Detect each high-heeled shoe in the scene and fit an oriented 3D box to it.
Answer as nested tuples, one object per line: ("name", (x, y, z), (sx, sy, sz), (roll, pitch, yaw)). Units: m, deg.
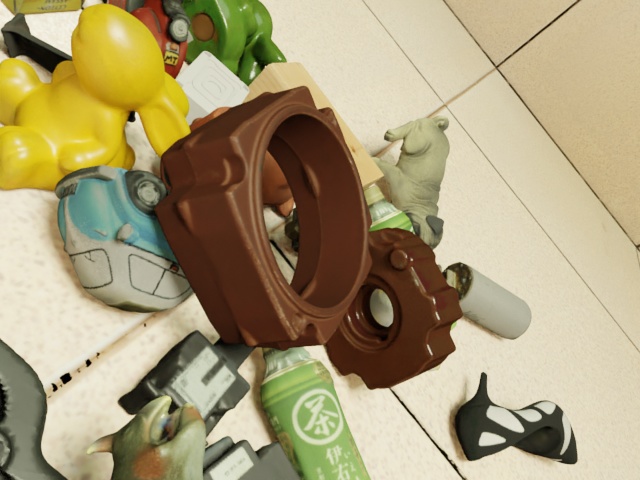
("high-heeled shoe", (0.283, 0.288, 0.740), (0.248, 0.086, 0.145), (39, 40, -13))

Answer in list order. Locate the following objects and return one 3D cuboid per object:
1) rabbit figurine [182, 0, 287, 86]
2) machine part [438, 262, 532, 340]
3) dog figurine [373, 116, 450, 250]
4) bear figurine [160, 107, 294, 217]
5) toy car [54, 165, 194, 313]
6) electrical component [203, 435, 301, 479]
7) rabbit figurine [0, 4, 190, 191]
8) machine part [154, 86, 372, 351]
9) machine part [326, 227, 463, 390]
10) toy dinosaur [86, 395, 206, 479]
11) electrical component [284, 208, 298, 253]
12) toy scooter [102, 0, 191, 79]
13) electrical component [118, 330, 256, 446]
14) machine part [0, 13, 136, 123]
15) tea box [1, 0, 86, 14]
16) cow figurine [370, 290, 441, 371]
("rabbit figurine", (-0.113, -0.301, 0.769), (0.159, 0.121, 0.170), (55, 36, -8))
("machine part", (0.275, 0.104, 0.897), (0.243, 0.079, 0.079), (29, 40, -32))
("dog figurine", (0.177, -0.089, 0.883), (0.121, 0.172, 0.191), (-1, 52, -38))
("bear figurine", (-0.074, -0.075, 0.610), (0.196, 0.132, 0.120), (-4, 92, -47))
("toy car", (-0.155, 0.011, 0.464), (0.161, 0.109, 0.103), (36, 59, -42))
("electrical component", (-0.059, 0.222, 0.408), (0.134, 0.058, 0.115), (58, 32, 9))
("rabbit figurine", (-0.187, -0.115, 0.465), (0.162, 0.173, 0.122), (19, 42, -34))
("machine part", (-0.033, -0.020, 0.480), (0.201, 0.087, 0.201), (-51, 125, -50))
("machine part", (0.065, 0.077, 0.594), (0.056, 0.179, 0.179), (-8, 66, -49))
("toy dinosaur", (-0.045, 0.296, 0.285), (0.131, 0.192, 0.404), (-83, 160, -84))
("electrical component", (-0.002, -0.003, 0.681), (0.102, 0.045, 0.078), (44, 40, -42))
("toy scooter", (-0.197, -0.280, 0.637), (0.075, 0.135, 0.184), (0, 61, -52))
("electrical component", (-0.102, 0.117, 0.461), (0.075, 0.048, 0.119), (47, 33, -8))
("machine part", (-0.246, -0.170, 0.541), (0.139, 0.084, 0.039), (31, 69, -15))
("tea box", (-0.336, -0.333, 0.579), (0.169, 0.068, 0.098), (49, 33, -2))
("cow figurine", (0.091, 0.101, 0.683), (0.167, 0.098, 0.068), (65, 27, -16))
